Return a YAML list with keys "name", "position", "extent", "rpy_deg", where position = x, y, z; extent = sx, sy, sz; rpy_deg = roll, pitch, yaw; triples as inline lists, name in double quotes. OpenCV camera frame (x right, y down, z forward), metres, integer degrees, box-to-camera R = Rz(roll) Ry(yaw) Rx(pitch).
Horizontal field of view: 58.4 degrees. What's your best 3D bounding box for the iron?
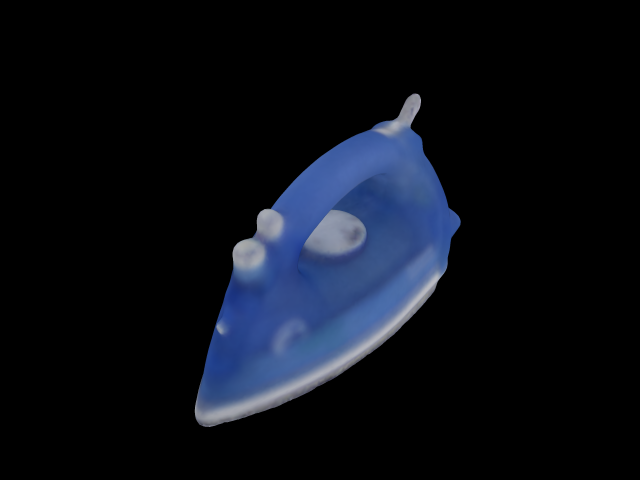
- name: "iron"
  position: [0.004, 0.001, 0.400]
  extent: [0.118, 0.141, 0.259]
  rpy_deg: [25, 45, 28]
